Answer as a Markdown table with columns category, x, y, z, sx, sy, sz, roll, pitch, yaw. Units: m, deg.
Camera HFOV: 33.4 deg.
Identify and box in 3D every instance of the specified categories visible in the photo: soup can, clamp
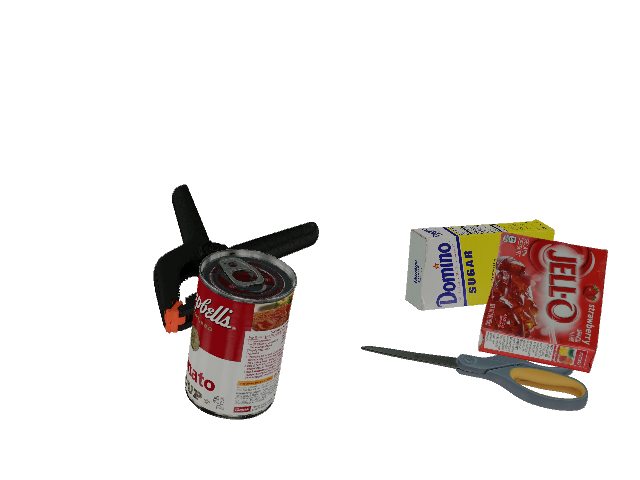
| category | x | y | z | sx | sy | sz | roll | pitch | yaw |
| --- | --- | --- | --- | --- | --- | --- | --- | --- | --- |
| soup can | -0.058 | 0.066 | 0.754 | 0.068 | 0.102 | 0.068 | 8 | 28 | -5 |
| clamp | -0.115 | 0.016 | 1.073 | 0.165 | 0.036 | 0.209 | 20 | 39 | 16 |

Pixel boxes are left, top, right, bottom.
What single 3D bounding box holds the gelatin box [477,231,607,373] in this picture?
| category | x | y | z | sx | sy | sz | roll | pitch | yaw |
| --- | --- | --- | --- | --- | --- | --- | --- | --- | --- |
| gelatin box | 0.148 | 0.039 | 0.705 | 0.073 | 0.089 | 0.030 | 11 | -41 | 12 |

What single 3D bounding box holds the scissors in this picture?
| category | x | y | z | sx | sy | sz | roll | pitch | yaw |
| --- | --- | --- | --- | --- | --- | --- | --- | --- | --- |
| scissors | 0.146 | 0.106 | 0.973 | 0.202 | 0.016 | 0.096 | 17 | 30 | 16 |

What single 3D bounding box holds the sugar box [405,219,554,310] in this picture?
| category | x | y | z | sx | sy | sz | roll | pitch | yaw |
| --- | --- | --- | --- | --- | --- | --- | --- | --- | --- |
| sugar box | 0.192 | 0.029 | 1.281 | 0.176 | 0.093 | 0.048 | -6 | 20 | -23 |
